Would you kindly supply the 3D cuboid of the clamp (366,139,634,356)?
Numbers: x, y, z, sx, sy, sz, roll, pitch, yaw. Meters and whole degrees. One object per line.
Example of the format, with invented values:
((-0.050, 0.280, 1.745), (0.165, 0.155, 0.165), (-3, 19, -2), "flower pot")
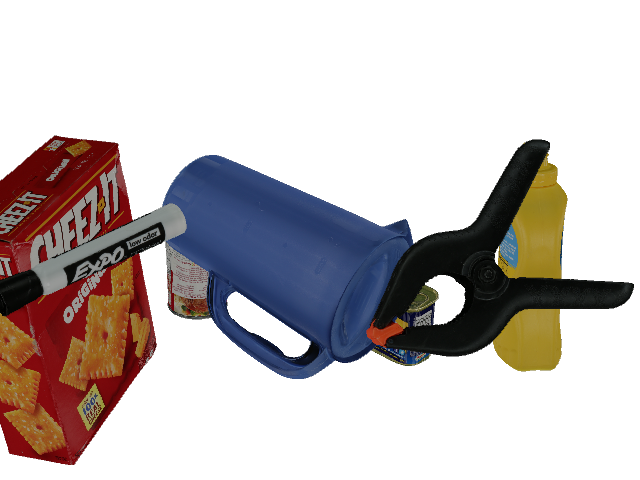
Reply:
((0.113, 0.028, 0.681), (0.171, 0.120, 0.039), (-38, -9, -5), "clamp")

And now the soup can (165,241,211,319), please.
((-0.138, 0.027, 1.194), (0.068, 0.102, 0.068), (2, 25, -1), "soup can")

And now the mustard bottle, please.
((0.181, 0.009, 0.922), (0.058, 0.192, 0.096), (-1, 18, 2), "mustard bottle")

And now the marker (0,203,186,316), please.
((-0.127, 0.010, 0.582), (0.120, 0.020, 0.020), (-27, 16, -34), "marker")

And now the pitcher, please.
((-0.044, 0.017, 1.038), (0.243, 0.145, 0.149), (28, 29, 29), "pitcher")

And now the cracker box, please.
((-0.208, 0.047, 0.868), (0.072, 0.214, 0.164), (6, 33, 17), "cracker box")

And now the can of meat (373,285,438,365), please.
((0.086, 0.090, 1.254), (0.102, 0.084, 0.057), (25, 37, 37), "can of meat")
